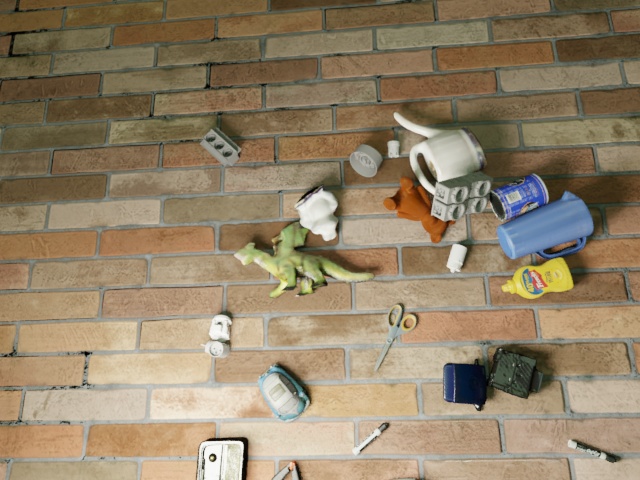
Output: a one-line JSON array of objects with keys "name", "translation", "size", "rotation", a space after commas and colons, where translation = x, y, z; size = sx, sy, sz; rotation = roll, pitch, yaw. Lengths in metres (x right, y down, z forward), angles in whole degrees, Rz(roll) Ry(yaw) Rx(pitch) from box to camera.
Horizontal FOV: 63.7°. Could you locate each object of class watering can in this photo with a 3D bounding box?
[{"name": "watering can", "translation": [0.383, -0.296, 1.627], "size": [0.224, 0.102, 0.353], "rotation": [-20, 69, -2]}]

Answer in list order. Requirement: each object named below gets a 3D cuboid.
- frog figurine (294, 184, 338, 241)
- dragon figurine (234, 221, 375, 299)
[{"name": "frog figurine", "translation": [0.005, -0.081, 1.611], "size": [0.139, 0.122, 0.158], "rotation": [-40, 103, -17]}, {"name": "dragon figurine", "translation": [-0.054, 0.047, 1.576], "size": [0.411, 0.120, 0.247], "rotation": [-8, 65, -6]}]
